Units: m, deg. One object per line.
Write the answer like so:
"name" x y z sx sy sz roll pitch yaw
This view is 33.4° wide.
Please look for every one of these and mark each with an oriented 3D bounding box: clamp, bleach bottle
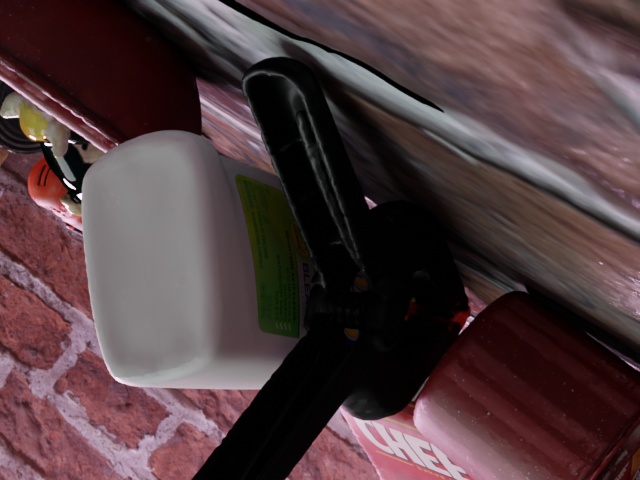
"clamp" 0.010 0.037 0.427 0.036 0.164 0.209 11 174 27
"bleach bottle" -0.002 0.019 0.514 0.068 0.102 0.250 -15 168 29

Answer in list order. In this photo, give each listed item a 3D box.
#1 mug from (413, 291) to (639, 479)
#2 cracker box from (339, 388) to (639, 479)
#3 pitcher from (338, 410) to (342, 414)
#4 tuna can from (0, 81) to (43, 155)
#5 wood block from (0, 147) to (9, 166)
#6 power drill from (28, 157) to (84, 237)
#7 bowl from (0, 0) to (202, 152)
"mug" 0.097 0.082 0.484 0.082 0.093 0.117 38 160 23
"cracker box" 0.117 0.153 0.650 0.164 0.072 0.213 13 144 39
"pitcher" 0.033 0.132 1.242 0.243 0.144 0.149 36 144 17
"tuna can" -0.201 -0.105 0.738 0.034 0.086 0.086 35 176 34
"wood block" -0.340 -0.092 0.756 0.090 0.091 0.205 31 175 45
"power drill" -0.121 -0.014 0.883 0.188 0.057 0.184 6 166 27
"bowl" -0.112 -0.084 0.508 0.162 0.055 0.162 35 175 3
